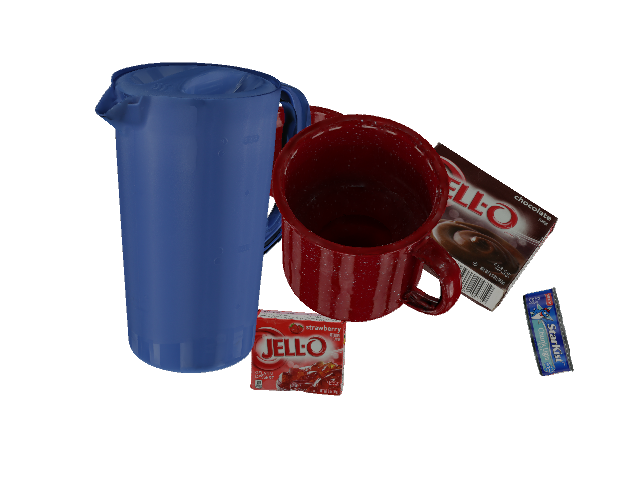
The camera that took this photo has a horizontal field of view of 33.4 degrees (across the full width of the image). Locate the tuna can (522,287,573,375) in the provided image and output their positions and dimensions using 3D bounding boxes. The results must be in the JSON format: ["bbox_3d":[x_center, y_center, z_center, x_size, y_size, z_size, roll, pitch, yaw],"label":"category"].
[{"bbox_3d":[0.229,0.092,1.074,0.034,0.086,0.086,-13,-3,12],"label":"tuna can"}]

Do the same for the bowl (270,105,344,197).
[{"bbox_3d":[-0.032,-0.095,1.242,0.162,0.055,0.162,-2,37,1],"label":"bowl"}]

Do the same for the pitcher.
[{"bbox_3d":[-0.094,-0.021,0.880,0.149,0.243,0.145,6,21,7],"label":"pitcher"}]

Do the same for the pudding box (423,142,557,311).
[{"bbox_3d":[0.109,-0.011,0.810,0.113,0.090,0.039,35,-35,10],"label":"pudding box"}]

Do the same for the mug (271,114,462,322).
[{"bbox_3d":[0.029,-0.002,0.584,0.117,0.093,0.081,36,-29,20],"label":"mug"}]

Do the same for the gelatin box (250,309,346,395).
[{"bbox_3d":[-0.021,0.107,1.018,0.089,0.073,0.030,4,13,6],"label":"gelatin box"}]
